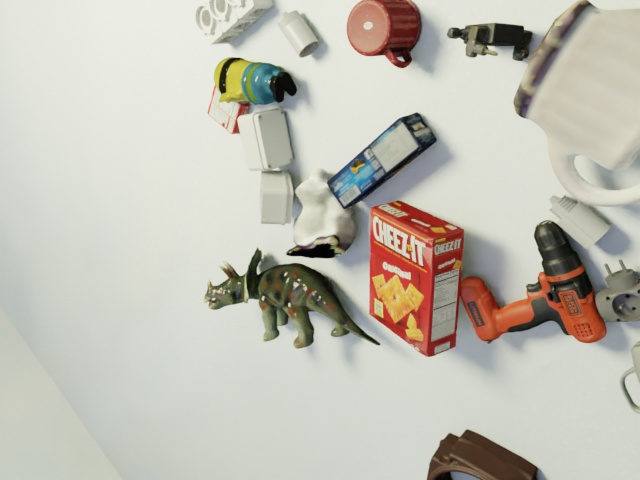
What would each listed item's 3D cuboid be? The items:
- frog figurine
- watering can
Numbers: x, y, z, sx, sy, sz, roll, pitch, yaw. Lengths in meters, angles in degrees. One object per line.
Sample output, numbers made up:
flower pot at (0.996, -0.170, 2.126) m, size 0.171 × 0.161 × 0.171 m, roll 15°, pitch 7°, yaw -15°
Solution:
frog figurine at (0.003, -0.049, 0.979) m, size 0.135 × 0.122 × 0.162 m, roll -32°, pitch 50°, yaw 52°
watering can at (0.364, -0.201, 0.581) m, size 0.227 × 0.105 × 0.340 m, roll 39°, pitch 129°, yaw 22°
